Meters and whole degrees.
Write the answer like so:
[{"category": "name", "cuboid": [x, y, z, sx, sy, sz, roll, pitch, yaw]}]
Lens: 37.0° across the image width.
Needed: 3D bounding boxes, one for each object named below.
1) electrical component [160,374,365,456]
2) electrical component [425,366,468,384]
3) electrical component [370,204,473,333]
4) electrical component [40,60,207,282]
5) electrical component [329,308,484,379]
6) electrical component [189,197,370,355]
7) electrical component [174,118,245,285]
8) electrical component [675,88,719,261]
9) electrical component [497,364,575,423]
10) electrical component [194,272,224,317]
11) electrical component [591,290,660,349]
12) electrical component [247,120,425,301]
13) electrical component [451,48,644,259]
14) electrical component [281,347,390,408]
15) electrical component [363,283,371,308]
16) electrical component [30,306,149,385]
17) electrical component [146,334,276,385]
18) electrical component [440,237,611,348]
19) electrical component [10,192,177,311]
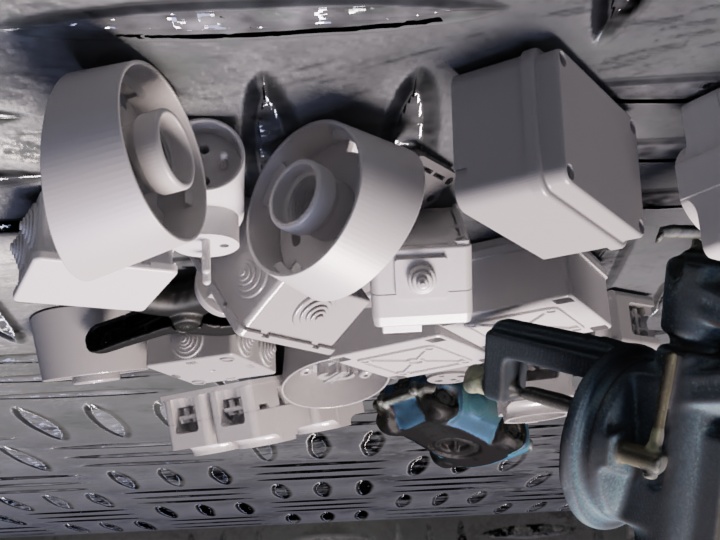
[{"category": "electrical component", "cuboid": [-0.088, 0.136, 1.052, 0.105, 0.060, 0.186, -14, 173, 31]}, {"category": "electrical component", "cuboid": [0.078, 0.071, 0.965, 0.045, 0.055, 0.045, -3, 161, -1]}, {"category": "electrical component", "cuboid": [0.037, 0.002, 0.679, 0.062, 0.061, 0.096, -3, -160, 0]}, {"category": "electrical component", "cuboid": [-0.116, -0.049, 0.518, 0.064, 0.099, 0.099, -14, 159, 14]}, {"category": "electrical component", "cuboid": [0.045, 0.050, 0.896, 0.109, 0.056, 0.109, -14, 158, 31]}, {"category": "electrical component", "cuboid": [-0.052, 0.001, 0.679, 0.100, 0.099, 0.048, 17, 119, -49]}, {"category": "electrical component", "cuboid": [-0.086, -0.032, 0.600, 0.043, 0.079, 0.077, -1, 161, -8]}, {"category": "electrical component", "cuboid": [0.250, -0.044, 0.599, 0.150, 0.089, 0.062, 11, 157, -35]}, {"category": "electrical component", "cuboid": [0.136, 0.089, 0.848, 0.050, 0.055, 0.089, -6, 165, -1]}, {"category": "electrical component", "cuboid": [-0.088, 0.004, 0.761, 0.066, 0.048, 0.055, 8, 151, -29]}, {"category": "electrical component", "cuboid": [0.207, 0.054, 0.943, 0.056, 0.050, 0.089, 9, 158, -33]}, {"category": "electrical component", "cuboid": [-0.014, -0.032, 0.591, 0.099, 0.099, 0.064, -19, 149, 40]}, {"category": "electrical component", "cuboid": [0.100, -0.057, 0.558, 0.057, 0.078, 0.113, -12, 160, 32]}, {"category": "electrical component", "cuboid": [-0.023, 0.085, 0.977, 0.099, 0.064, 0.099, -3, 161, -1]}, {"category": "electrical component", "cuboid": [0.000, 0.000, 0.762, 0.077, 0.044, 0.079, -6, 161, 9]}, {"category": "electrical component", "cuboid": [-0.231, 0.065, 0.927, 0.099, 0.064, 0.099, -7, 174, -1]}, {"category": "electrical component", "cuboid": [-0.127, 0.065, 0.927, 0.100, 0.048, 0.100, -9, 161, 20]}, {"category": "electrical component", "cuboid": [0.122, 0.017, 0.810, 0.109, 0.056, 0.109, -12, 159, 26]}, {"category": "electrical component", "cuboid": [-0.172, -0.011, 0.696, 0.100, 0.048, 0.100, 6, 159, -24]}]
